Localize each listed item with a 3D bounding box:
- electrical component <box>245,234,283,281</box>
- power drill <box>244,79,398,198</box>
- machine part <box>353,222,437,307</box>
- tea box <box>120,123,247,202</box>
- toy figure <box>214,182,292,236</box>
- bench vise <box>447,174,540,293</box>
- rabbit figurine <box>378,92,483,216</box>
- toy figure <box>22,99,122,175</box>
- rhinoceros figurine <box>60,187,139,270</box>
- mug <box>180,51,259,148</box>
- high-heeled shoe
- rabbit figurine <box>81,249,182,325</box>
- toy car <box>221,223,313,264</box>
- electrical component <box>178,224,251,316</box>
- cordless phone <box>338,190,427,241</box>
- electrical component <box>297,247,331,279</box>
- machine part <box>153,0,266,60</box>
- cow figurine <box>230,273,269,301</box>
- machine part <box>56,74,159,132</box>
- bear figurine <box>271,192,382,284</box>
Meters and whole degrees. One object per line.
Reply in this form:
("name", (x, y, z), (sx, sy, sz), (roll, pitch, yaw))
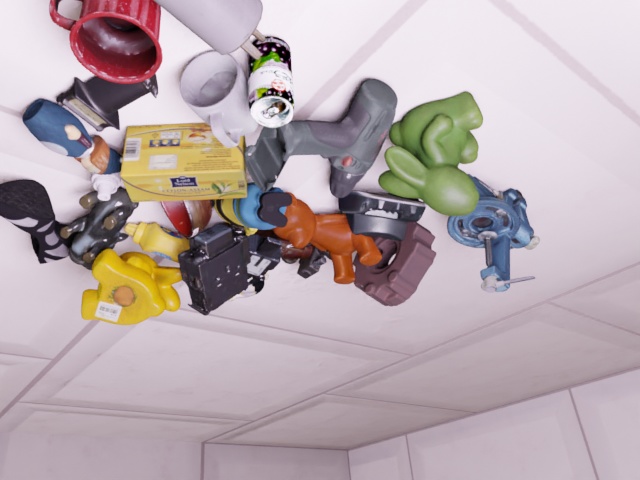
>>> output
("electrical component", (-0.110, 0.021, 0.979), (0.075, 0.048, 0.119), (17, 135, -22))
("power drill", (0.002, -0.122, 0.768), (0.207, 0.086, 0.232), (-8, 149, -31))
("machine part", (0.134, 0.035, 1.008), (0.056, 0.179, 0.179), (33, 134, -28))
("tea box", (-0.192, -0.113, 0.782), (0.170, 0.098, 0.068), (-1, 149, -4))
("toy figure", (-0.109, -0.058, 0.854), (0.089, 0.082, 0.180), (39, 168, -23))
("bench vise", (0.304, -0.001, 0.932), (0.129, 0.241, 0.223), (-23, 130, 35))
("rabbit figurine", (0.166, -0.112, 0.766), (0.159, 0.170, 0.121), (-4, 149, -4))
("toy figure", (-0.340, -0.136, 0.760), (0.058, 0.064, 0.154), (-42, 138, 4))
("rhinoceros figurine", (-0.377, -0.017, 0.918), (0.073, 0.112, 0.190), (39, 122, -2))
("mug", (-0.117, -0.170, 0.696), (0.081, 0.109, 0.107), (-18, 160, 13))
("high-heeled shoe", (-0.487, -0.019, 0.880), (0.145, 0.086, 0.248), (-35, 163, 9))
("rabbit figurine", (-0.318, 0.066, 0.938), (0.162, 0.173, 0.121), (9, 105, -16))
("toy car", (-0.107, 0.006, 1.044), (0.202, 0.053, 0.089), (11, 149, -27))
("electrical component", (-0.175, 0.043, 0.904), (0.058, 0.115, 0.134), (20, 128, 32))
("cordless phone", (0.128, -0.090, 0.904), (0.146, 0.089, 0.184), (8, 137, -26))
("electrical component", (-0.006, 0.042, 1.105), (0.045, 0.078, 0.102), (33, 137, -20))
("machine part", (-0.141, -0.269, 0.544), (0.079, 0.079, 0.243), (-25, 143, 30))
("cow figurine", (-0.154, 0.069, 1.125), (0.098, 0.068, 0.167), (-6, 155, -11))
("machine part", (-0.270, -0.189, 0.702), (0.139, 0.039, 0.084), (-19, 139, 26))
("bear figurine", (-0.003, -0.006, 0.968), (0.196, 0.132, 0.120), (12, 142, -37))
